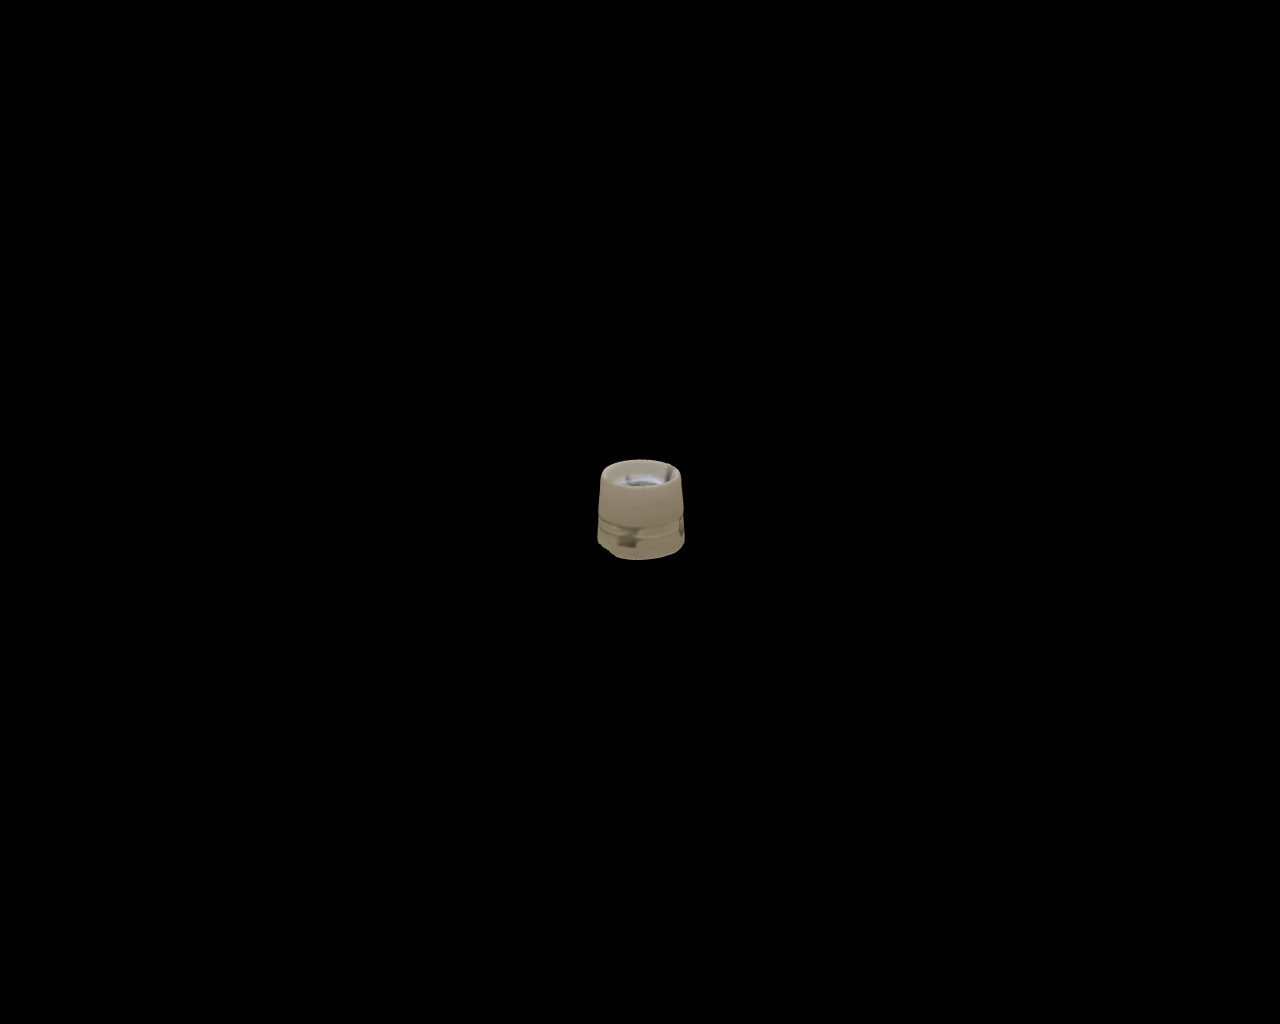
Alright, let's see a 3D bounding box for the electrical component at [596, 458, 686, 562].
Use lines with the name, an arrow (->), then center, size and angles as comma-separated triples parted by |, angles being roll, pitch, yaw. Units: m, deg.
electrical component -> 0.001, -0.003, 0.650 | 0.055, 0.047, 0.055 | 0, 23, 0
